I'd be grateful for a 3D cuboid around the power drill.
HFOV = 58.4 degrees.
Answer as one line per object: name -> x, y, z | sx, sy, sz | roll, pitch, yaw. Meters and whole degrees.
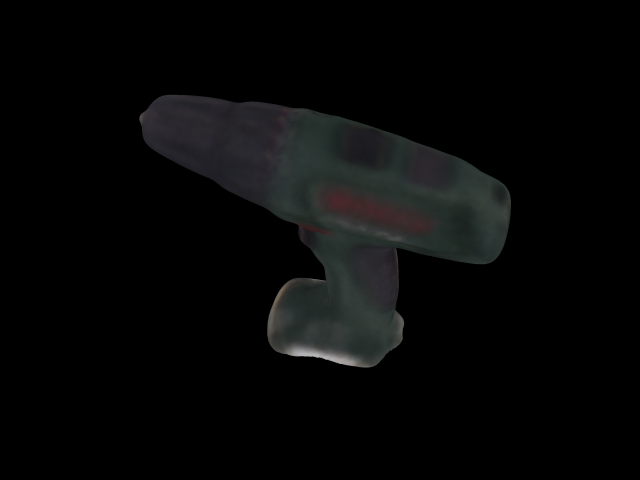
power drill -> 0.004, 0.001, 0.400 | 0.229, 0.208, 0.075 | 7, 50, 6
